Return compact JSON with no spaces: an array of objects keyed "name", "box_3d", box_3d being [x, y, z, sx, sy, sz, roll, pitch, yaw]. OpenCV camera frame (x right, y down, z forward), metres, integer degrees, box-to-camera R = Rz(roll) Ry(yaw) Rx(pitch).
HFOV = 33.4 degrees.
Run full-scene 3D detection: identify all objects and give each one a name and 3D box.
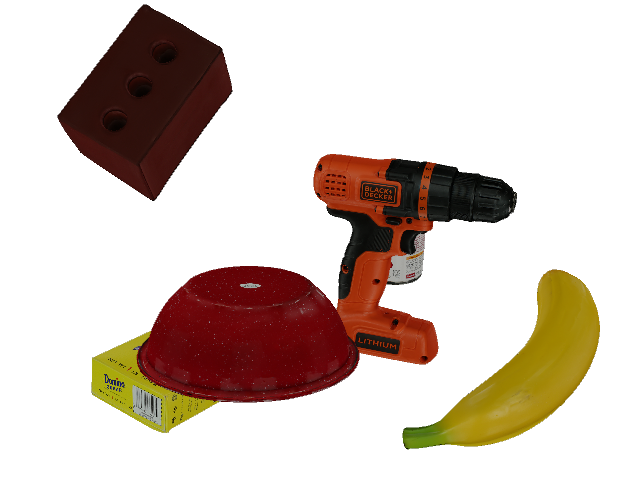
[{"name":"power drill","box_3d":[0.080,0.017,0.985,0.185,0.188,0.057,10,19,17]},{"name":"foam brick","box_3d":[-0.090,-0.072,0.561,0.053,0.078,0.051,31,-13,10]},{"name":"soup can","box_3d":[0.084,-0.010,1.203,0.068,0.102,0.068,1,24,0]},{"name":"sugar box","box_3d":[-0.114,0.109,0.981,0.093,0.048,0.175,22,31,31]},{"name":"banana","box_3d":[0.124,0.065,0.621,0.070,0.037,0.197,14,32,32]},{"name":"bowl","box_3d":[-0.051,0.058,0.765,0.162,0.055,0.162,1,17,0]}]
